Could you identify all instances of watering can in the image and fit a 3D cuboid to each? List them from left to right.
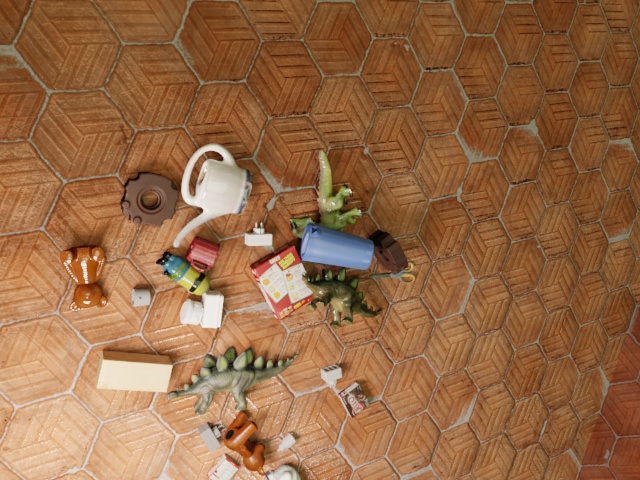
[{"bbox_3d":[-0.338,-0.131,1.649,0.223,0.348,0.104,14,0,-27],"label":"watering can"}]

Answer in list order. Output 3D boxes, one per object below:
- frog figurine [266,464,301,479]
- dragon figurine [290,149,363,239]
[{"bbox_3d":[-0.113,0.893,1.846,0.123,0.136,0.160,-17,14,-23],"label":"frog figurine"},{"bbox_3d":[0.006,-0.092,1.827,0.244,0.405,0.123,-33,18,-10],"label":"dragon figurine"}]
